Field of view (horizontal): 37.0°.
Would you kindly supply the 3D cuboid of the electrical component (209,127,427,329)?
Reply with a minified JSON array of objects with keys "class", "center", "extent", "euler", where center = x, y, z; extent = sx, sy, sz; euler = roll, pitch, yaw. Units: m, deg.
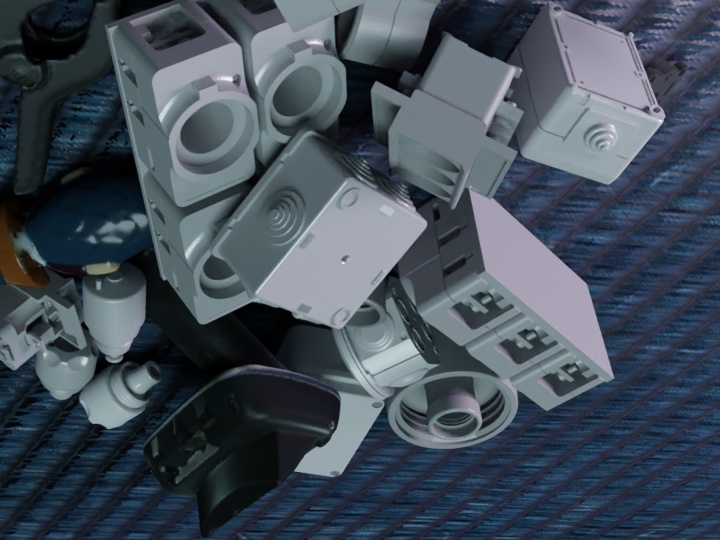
[{"class":"electrical component","center":[-0.021,-0.019,0.604],"extent":[0.099,0.048,0.100],"euler":[-50,144,10]}]

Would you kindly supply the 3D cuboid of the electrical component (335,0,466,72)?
[{"class":"electrical component","center":[0.042,-0.162,0.556],"extent":[0.074,0.052,0.138],"euler":[10,136,-16]}]

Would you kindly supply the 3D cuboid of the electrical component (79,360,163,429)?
[{"class":"electrical component","center":[-0.176,0.089,0.807],"extent":[0.062,0.043,0.043],"euler":[-32,131,24]}]

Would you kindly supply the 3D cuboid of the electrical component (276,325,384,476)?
[{"class":"electrical component","center":[-0.033,0.103,0.825],"extent":[0.078,0.057,0.113],"euler":[12,134,-17]}]

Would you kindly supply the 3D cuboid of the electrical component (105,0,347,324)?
[{"class":"electrical component","center":[-0.067,-0.063,0.612],"extent":[0.105,0.060,0.186],"euler":[-26,141,-21]}]

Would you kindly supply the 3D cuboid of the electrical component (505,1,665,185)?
[{"class":"electrical component","center":[0.122,-0.092,0.605],"extent":[0.062,0.096,0.061],"euler":[15,134,-20]}]

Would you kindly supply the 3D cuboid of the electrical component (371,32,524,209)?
[{"class":"electrical component","center":[0.049,-0.080,0.592],"extent":[0.079,0.063,0.121],"euler":[27,176,4]}]

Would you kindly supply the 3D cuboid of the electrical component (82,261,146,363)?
[{"class":"electrical component","center":[-0.162,0.030,0.710],"extent":[0.040,0.040,0.078],"euler":[4,131,-9]}]

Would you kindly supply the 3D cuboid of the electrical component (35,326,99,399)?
[{"class":"electrical component","center":[-0.215,0.070,0.783],"extent":[0.043,0.043,0.062],"euler":[9,136,-14]}]

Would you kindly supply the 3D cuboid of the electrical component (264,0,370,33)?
[{"class":"electrical component","center":[-0.033,-0.158,0.478],"extent":[0.056,0.050,0.089],"euler":[-20,135,14]}]

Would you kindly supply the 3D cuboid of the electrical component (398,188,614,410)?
[{"class":"electrical component","center":[0.097,0.020,0.726],"extent":[0.062,0.089,0.150],"euler":[-33,130,26]}]

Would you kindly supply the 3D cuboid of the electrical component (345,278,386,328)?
[{"class":"electrical component","center":[0.000,0.000,0.713],"extent":[0.044,0.065,0.044],"euler":[8,151,4]}]

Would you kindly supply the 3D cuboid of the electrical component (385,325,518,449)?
[{"class":"electrical component","center":[0.069,0.094,0.823],"extent":[0.108,0.060,0.108],"euler":[-3,137,-3]}]

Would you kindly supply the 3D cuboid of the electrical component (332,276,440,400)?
[{"class":"electrical component","center":[0.017,0.046,0.755],"extent":[0.051,0.080,0.080],"euler":[-27,133,15]}]

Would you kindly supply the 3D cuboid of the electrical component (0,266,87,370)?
[{"class":"electrical component","center":[-0.225,0.028,0.714],"extent":[0.081,0.064,0.042],"euler":[28,142,26]}]
